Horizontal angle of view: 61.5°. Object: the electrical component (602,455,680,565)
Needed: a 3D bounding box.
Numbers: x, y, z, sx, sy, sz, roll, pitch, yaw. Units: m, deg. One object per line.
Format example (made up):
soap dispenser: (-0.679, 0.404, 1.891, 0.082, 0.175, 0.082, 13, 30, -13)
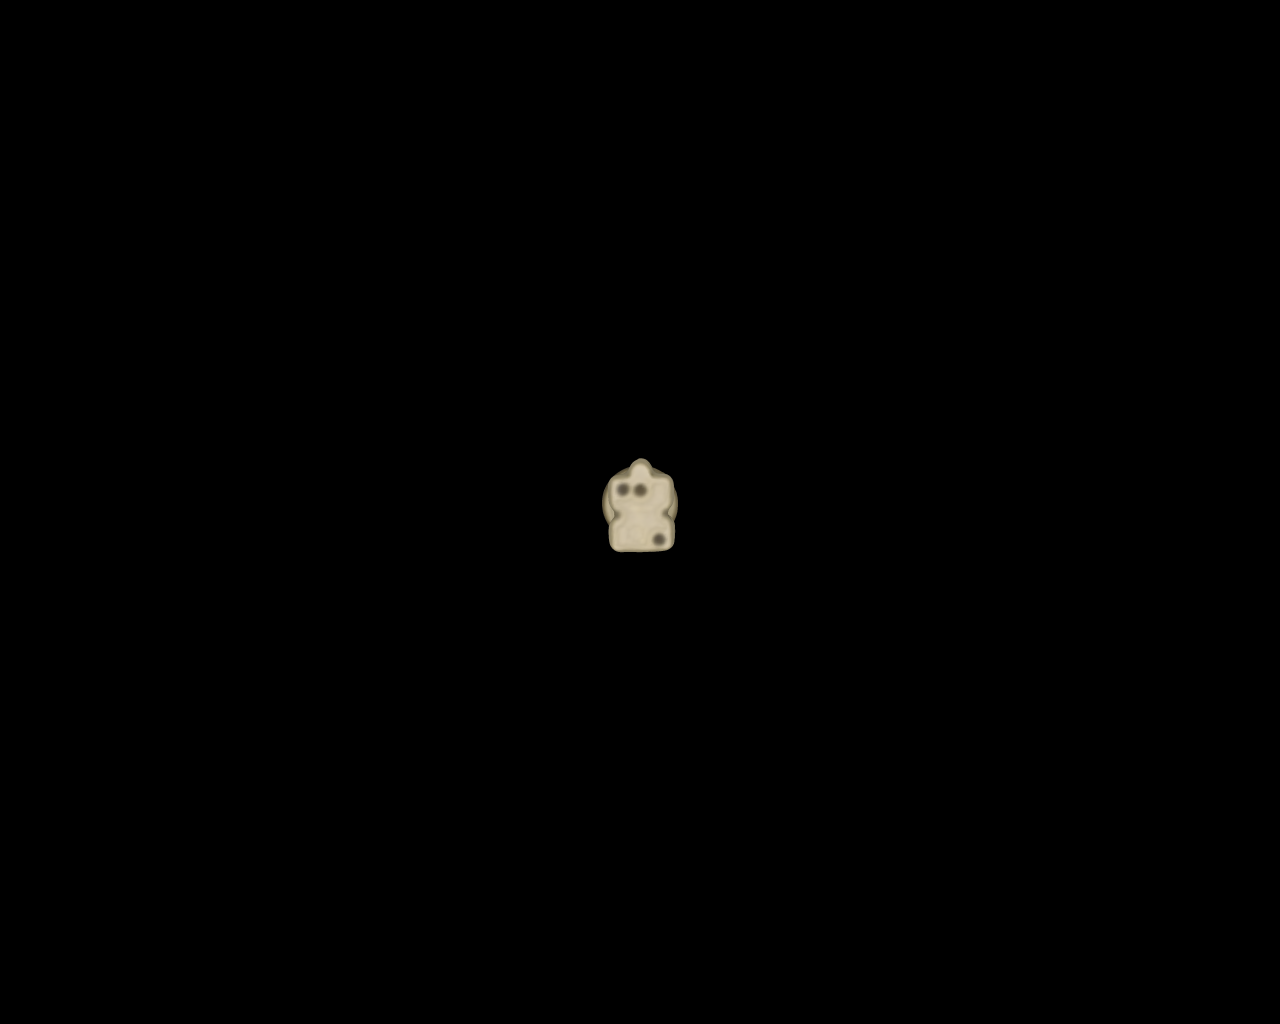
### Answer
electrical component: (0.001, -0.003, 0.650, 0.048, 0.066, 0.055, 0, 8, 0)
